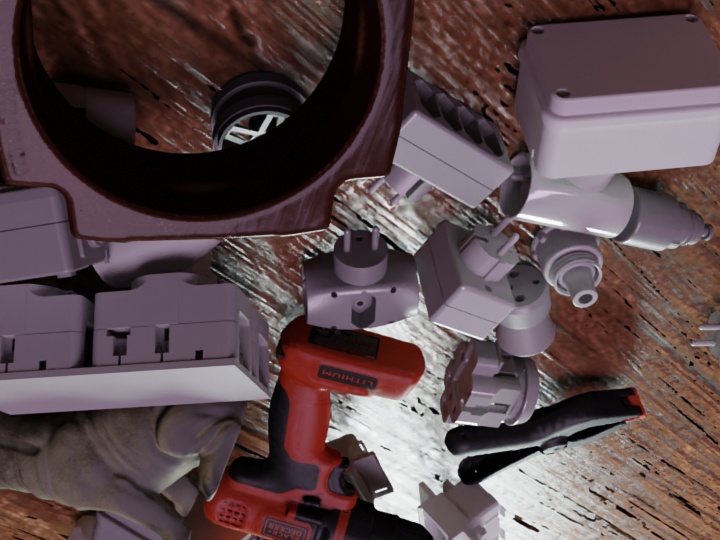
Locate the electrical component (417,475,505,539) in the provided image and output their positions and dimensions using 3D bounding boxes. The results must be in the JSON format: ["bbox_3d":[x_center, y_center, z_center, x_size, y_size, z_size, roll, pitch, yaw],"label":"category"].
[{"bbox_3d":[0.094,0.245,0.981,0.063,0.079,0.121,-31,140,-21],"label":"electrical component"}]

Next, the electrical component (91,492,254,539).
[{"bbox_3d":[-0.151,0.217,0.866,0.113,0.078,0.057,26,111,15],"label":"electrical component"}]

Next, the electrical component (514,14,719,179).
[{"bbox_3d":[0.154,-0.104,0.633,0.113,0.078,0.057,-6,138,-5],"label":"electrical component"}]

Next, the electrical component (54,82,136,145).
[{"bbox_3d":[-0.155,-0.078,0.617,0.047,0.055,0.055,2,135,-18],"label":"electrical component"}]

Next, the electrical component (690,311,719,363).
[{"bbox_3d":[0.299,0.051,0.841,0.079,0.044,0.077,0,135,-10],"label":"electrical component"}]

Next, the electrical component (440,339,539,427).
[{"bbox_3d":[0.102,0.090,0.835,0.057,0.058,0.078,9,132,-15],"label":"electrical component"}]

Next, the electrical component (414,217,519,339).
[{"bbox_3d":[0.081,-0.005,0.727,0.047,0.065,0.076,20,128,-28],"label":"electrical component"}]

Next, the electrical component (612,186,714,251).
[{"bbox_3d":[0.208,-0.033,0.742,0.078,0.040,0.040,10,132,-20],"label":"electrical component"}]

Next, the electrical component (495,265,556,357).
[{"bbox_3d":[0.118,0.030,0.785,0.045,0.045,0.055,-14,136,4],"label":"electrical component"}]

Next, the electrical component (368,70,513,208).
[{"bbox_3d":[0.037,-0.069,0.667,0.083,0.047,0.076,26,125,-32],"label":"electrical component"}]

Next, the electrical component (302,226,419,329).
[{"bbox_3d":[0.000,0.000,0.733,0.077,0.043,0.079,-4,135,-6],"label":"electrical component"}]

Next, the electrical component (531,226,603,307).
[{"bbox_3d":[0.148,-0.002,0.746,0.048,0.062,0.048,-5,136,-5],"label":"electrical component"}]

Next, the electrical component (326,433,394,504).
[{"bbox_3d":[-0.017,0.172,0.887,0.081,0.063,0.042,-22,114,11],"label":"electrical component"}]

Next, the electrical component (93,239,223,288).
[{"bbox_3d":[-0.122,-0.013,0.696,0.077,0.044,0.079,-24,134,13],"label":"electrical component"}]

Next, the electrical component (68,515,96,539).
[{"bbox_3d":[-0.222,0.253,0.923,0.051,0.080,0.080,12,132,-29],"label":"electrical component"}]

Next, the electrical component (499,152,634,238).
[{"bbox_3d":[0.142,-0.061,0.697,0.077,0.044,0.079,10,133,-20],"label":"electrical component"}]

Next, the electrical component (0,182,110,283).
[{"bbox_3d":[-0.195,-0.026,0.639,0.096,0.062,0.061,-8,97,10],"label":"electrical component"}]

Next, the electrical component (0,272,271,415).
[{"bbox_3d":[-0.160,0.050,0.701,0.186,0.060,0.105,-4,162,6],"label":"electrical component"}]
